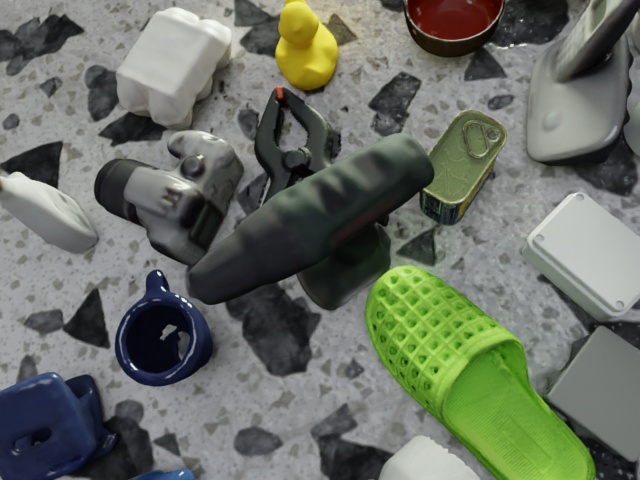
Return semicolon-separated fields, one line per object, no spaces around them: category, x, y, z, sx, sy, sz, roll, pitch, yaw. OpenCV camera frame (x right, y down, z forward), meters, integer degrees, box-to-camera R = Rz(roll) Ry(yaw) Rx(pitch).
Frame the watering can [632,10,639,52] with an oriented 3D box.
watering can;0.385;-0.261;0.563;0.172;0.194;0.101;-13;72;6

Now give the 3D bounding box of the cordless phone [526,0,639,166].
cordless phone;0.265;-0.164;0.559;0.094;0.185;0.147;5;75;11

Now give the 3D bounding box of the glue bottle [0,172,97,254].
glue bottle;-0.313;-0.039;0.623;0.037;0.173;0.078;-37;71;-2

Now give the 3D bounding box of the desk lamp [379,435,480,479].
desk lamp;0.053;0.258;0.455;0.203;0.214;0.117;-40;72;-4

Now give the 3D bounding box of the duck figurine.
duck figurine;-0.021;-0.239;0.680;0.077;0.086;0.104;-11;72;6

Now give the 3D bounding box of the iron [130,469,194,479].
iron;-0.237;0.307;0.526;0.258;0.141;0.118;-23;71;2

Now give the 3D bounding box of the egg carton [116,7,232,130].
egg carton;-0.179;-0.212;0.706;0.107;0.069;0.150;24;79;15

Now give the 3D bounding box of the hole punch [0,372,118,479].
hole punch;-0.285;0.197;0.593;0.108;0.091;0.101;-25;71;2

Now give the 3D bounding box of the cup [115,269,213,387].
cup;-0.153;0.095;0.599;0.091;0.095;0.117;-14;72;5

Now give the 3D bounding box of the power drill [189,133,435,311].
power drill;0.005;0.002;0.541;0.229;0.208;0.075;-38;71;-3

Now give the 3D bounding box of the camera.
camera;-0.179;-0.063;0.646;0.136;0.101;0.143;21;78;14
